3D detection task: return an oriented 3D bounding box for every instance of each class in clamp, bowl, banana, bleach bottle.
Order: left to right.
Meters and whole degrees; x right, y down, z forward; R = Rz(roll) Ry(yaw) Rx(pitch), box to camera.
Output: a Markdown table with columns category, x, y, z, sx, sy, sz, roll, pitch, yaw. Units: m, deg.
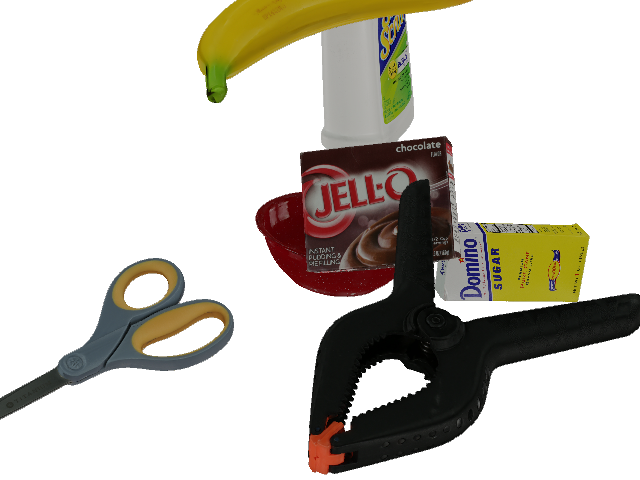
| category | x | y | z | sx | sy | sz | roll | pitch | yaw |
| --- | --- | --- | --- | --- | --- | --- | --- | --- | --- |
| banana | 0.002 | -0.131 | 0.621 | 0.197 | 0.070 | 0.037 | -28 | -28 | -24 |
| bowl | 0.017 | 0.009 | 1.012 | 0.162 | 0.055 | 0.162 | 5 | 24 | -3 |
| bleach bottle | 0.035 | -0.206 | 0.916 | 0.068 | 0.251 | 0.102 | 10 | 34 | 25 |
| clamp | 0.058 | 0.048 | 0.598 | 0.209 | 0.036 | 0.165 | -34 | 54 | -30 |

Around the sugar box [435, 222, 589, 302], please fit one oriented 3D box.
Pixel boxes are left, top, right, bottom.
| category | x | y | z | sx | sy | sz | roll | pitch | yaw |
| --- | --- | --- | --- | --- | --- | --- | --- | --- | --- |
| sugar box | 0.234 | 0.027 | 1.311 | 0.176 | 0.093 | 0.048 | -1 | 22 | -11 |

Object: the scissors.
| category | x | y | z | sx | sy | sz | roll | pitch | yaw |
| --- | --- | --- | --- | --- | --- | --- | --- | --- | --- |
| scissors | -0.156 | 0.065 | 0.686 | 0.201 | 0.096 | 0.016 | -14 | -37 | -20 |

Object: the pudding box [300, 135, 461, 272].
| category | x | y | z | sx | sy | sz | roll | pitch | yaw |
| --- | --- | --- | --- | --- | --- | --- | --- | --- | --- |
| pudding box | 0.044 | -0.025 | 0.785 | 0.113 | 0.090 | 0.039 | -5 | -6 | 14 |
